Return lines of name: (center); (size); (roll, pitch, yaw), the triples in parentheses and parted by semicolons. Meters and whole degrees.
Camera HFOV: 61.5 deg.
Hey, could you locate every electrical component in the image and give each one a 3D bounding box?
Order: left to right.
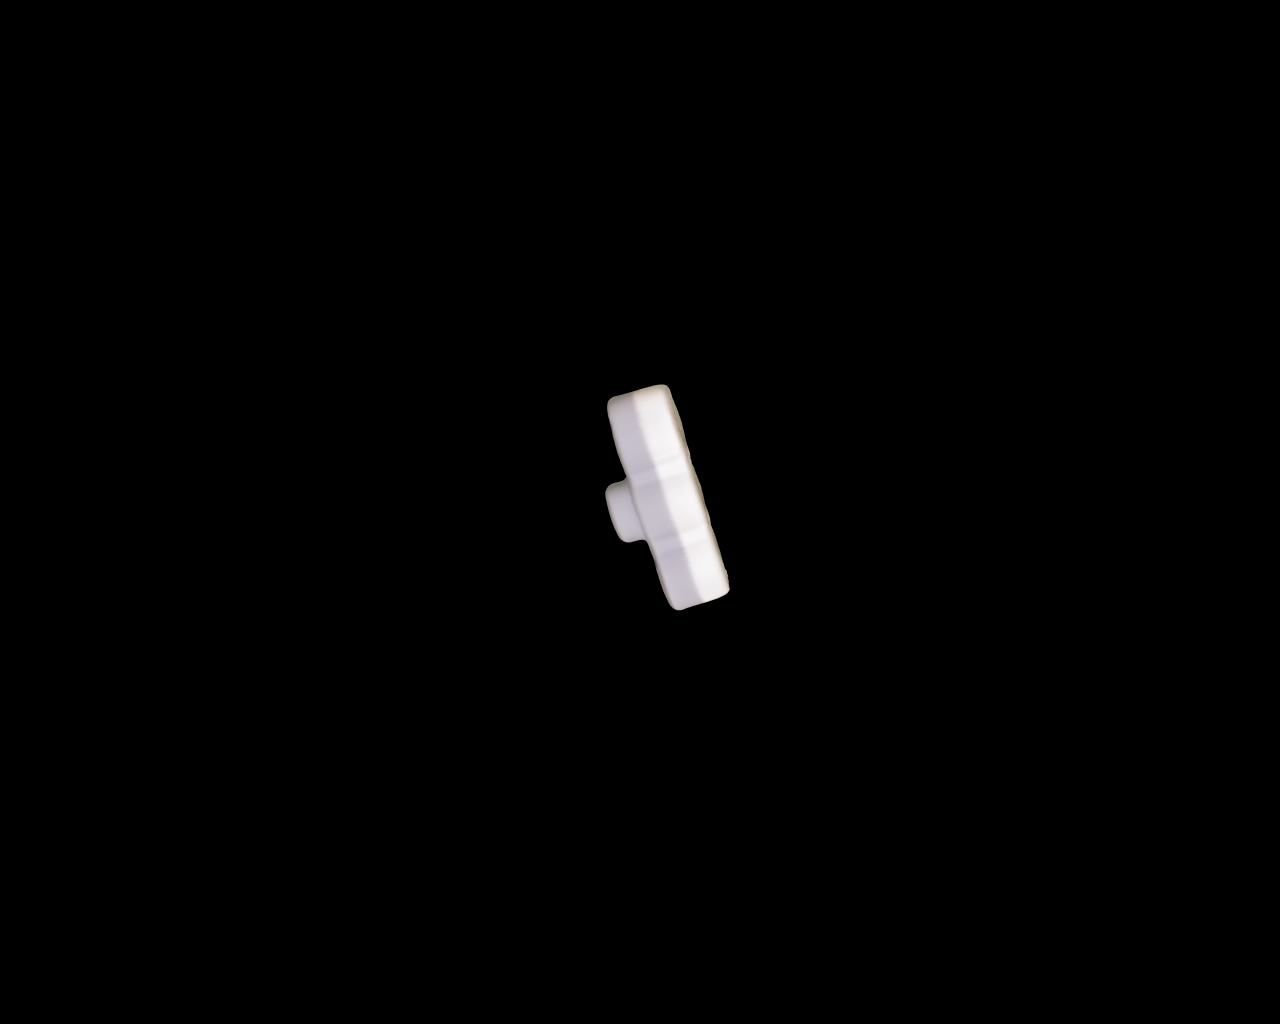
electrical component: (0.001, -0.003, 0.650); (0.074, 0.138, 0.052); (-17, 15, 5)
